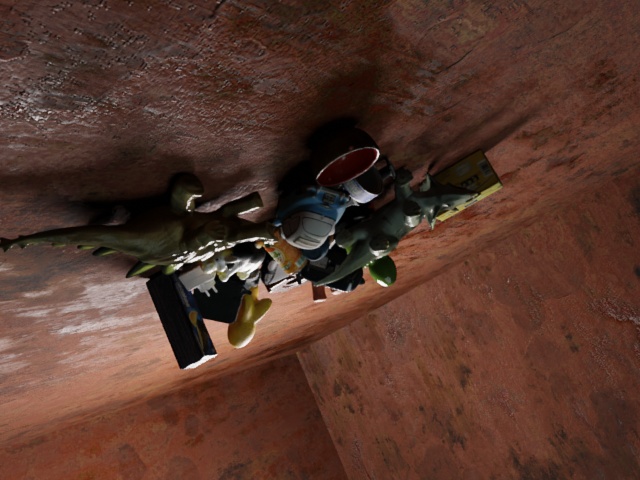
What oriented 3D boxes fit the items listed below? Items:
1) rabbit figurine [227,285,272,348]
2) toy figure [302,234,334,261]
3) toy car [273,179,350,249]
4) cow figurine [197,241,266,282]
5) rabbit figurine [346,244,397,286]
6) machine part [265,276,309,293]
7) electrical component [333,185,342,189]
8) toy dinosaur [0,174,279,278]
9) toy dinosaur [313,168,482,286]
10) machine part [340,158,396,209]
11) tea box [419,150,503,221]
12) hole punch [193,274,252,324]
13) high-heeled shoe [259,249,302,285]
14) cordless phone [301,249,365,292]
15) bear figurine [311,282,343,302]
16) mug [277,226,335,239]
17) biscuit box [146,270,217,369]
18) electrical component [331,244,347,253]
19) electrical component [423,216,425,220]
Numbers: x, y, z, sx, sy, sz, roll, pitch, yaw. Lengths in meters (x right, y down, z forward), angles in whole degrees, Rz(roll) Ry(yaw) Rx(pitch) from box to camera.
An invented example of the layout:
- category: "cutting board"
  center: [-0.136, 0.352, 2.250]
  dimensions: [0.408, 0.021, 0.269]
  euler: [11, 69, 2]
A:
- category: "rabbit figurine"
  center: [-0.189, 0.181, 1.347]
  dimensions: [0.122, 0.173, 0.162]
  euler: [25, 136, -33]
- category: "toy figure"
  center: [-0.004, -0.005, 1.163]
  dimensions: [0.154, 0.064, 0.057]
  euler: [-66, 177, -66]
- category: "toy car"
  center: [-0.016, -0.036, 0.943]
  dimensions: [0.109, 0.103, 0.162]
  euler: [16, 161, -22]
- category: "cow figurine"
  center: [-0.176, 0.034, 1.108]
  dimensions: [0.098, 0.068, 0.167]
  euler: [-36, 166, 18]
- category: "rabbit figurine"
  center: [0.143, 0.033, 1.359]
  dimensions: [0.121, 0.170, 0.158]
  euler: [-28, 141, -5]
- category: "machine part"
  center: [-0.072, 0.093, 1.496]
  dimensions: [0.179, 0.056, 0.179]
  euler: [-23, 166, -6]
- category: "electrical component"
  center: [0.006, -0.099, 0.995]
  dimensions: [0.078, 0.045, 0.102]
  euler: [0, 172, 23]
- category: "toy dinosaur"
  center: [-0.230, -0.007, 0.827]
  dimensions: [0.199, 0.105, 0.471]
  euler: [-29, 160, 29]
- category: "toy dinosaur"
  center: [0.158, -0.027, 1.217]
  dimensions: [0.405, 0.131, 0.192]
  euler: [-38, 157, 9]
- category: "machine part"
  center: [0.085, -0.107, 1.047]
  dimensions: [0.139, 0.039, 0.084]
  euler: [-33, -155, -1]
- category: "tea box"
  center: [0.339, -0.129, 1.295]
  dimensions: [0.170, 0.098, 0.068]
  euler: [-29, 164, 23]
- category: "hole punch"
  center: [-0.229, 0.113, 1.219]
  dimensions: [0.142, 0.092, 0.115]
  euler: [17, 120, -8]
- category: "high-heeled shoe"
  center: [-0.101, 0.028, 1.266]
  dimensions: [0.086, 0.145, 0.249]
  euler: [-18, -168, -28]
- category: "cordless phone"
  center: [0.043, 0.078, 1.358]
  dimensions: [0.147, 0.088, 0.184]
  euler: [16, 177, 17]
- category: "bear figurine"
  center: [0.065, 0.105, 1.618]
  dimensions: [0.196, 0.132, 0.120]
  euler: [1, 158, -46]
- category: "mug"
  center: [-0.035, -0.039, 1.084]
  dimensions: [0.107, 0.080, 0.109]
  euler: [-13, -179, -13]
- category: "biscuit box"
  center: [-0.284, 0.159, 1.102]
  dimensions: [0.063, 0.202, 0.059]
  euler: [-30, 165, 12]
- category: "electrical component"
  center: [0.070, 0.030, 1.518]
  dimensions: [0.075, 0.048, 0.119]
  euler: [-27, 163, 10]
- category: "electrical component"
  center: [0.217, -0.069, 1.389]
  dimensions: [0.134, 0.058, 0.115]
  euler: [-27, 167, 8]
